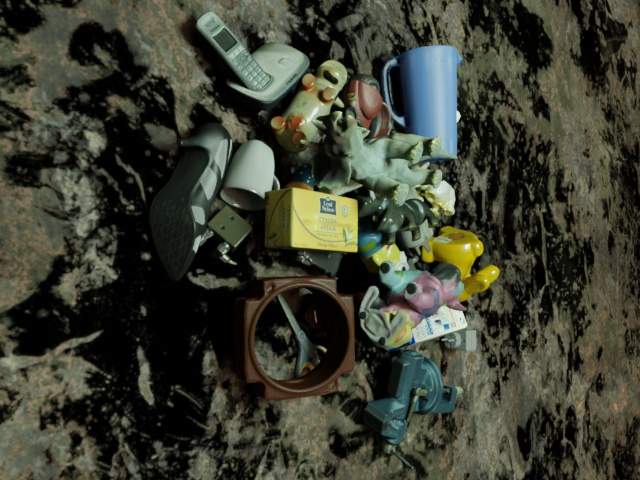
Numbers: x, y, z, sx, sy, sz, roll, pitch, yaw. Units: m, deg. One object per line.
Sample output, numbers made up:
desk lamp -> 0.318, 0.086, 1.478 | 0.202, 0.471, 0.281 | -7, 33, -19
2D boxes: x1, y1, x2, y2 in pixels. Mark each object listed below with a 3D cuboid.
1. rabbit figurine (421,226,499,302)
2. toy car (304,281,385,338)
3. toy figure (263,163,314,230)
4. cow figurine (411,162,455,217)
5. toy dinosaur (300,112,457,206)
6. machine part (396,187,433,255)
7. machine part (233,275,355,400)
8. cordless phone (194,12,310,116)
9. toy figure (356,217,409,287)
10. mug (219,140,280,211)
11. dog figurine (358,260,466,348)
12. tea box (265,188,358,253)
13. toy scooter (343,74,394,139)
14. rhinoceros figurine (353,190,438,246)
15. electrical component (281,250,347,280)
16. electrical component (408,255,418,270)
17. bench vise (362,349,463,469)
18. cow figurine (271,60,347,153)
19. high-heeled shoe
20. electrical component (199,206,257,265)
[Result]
rabbit figurine -> 0.327, 0.068, 1.245 | 0.122, 0.163, 0.173 | -30, 125, -50
toy car -> 0.052, 0.133, 1.053 | 0.202, 0.053, 0.089 | -8, 86, -40
toy figure -> -0.051, -0.072, 0.975 | 0.064, 0.057, 0.154 | 28, 65, 1
cow figurine -> 0.248, -0.129, 1.226 | 0.167, 0.068, 0.098 | 36, 60, -36
toy dinosaur -> 0.115, -0.151, 1.001 | 0.404, 0.192, 0.131 | -12, 119, -61
machine part -> 0.179, -0.072, 1.159 | 0.079, 0.079, 0.243 | -40, 112, -34
machine part -> -0.043, 0.162, 0.917 | 0.201, 0.087, 0.201 | 0, 87, -21
cordless phone -> -0.120, -0.322, 0.922 | 0.184, 0.089, 0.146 | 49, 59, -22
toy figure -> 0.112, 0.017, 1.096 | 0.180, 0.089, 0.082 | 48, 66, -17
mug -> -0.109, -0.110, 0.919 | 0.109, 0.081, 0.107 | 27, 64, -36
dog figurine -> 0.195, 0.126, 1.054 | 0.219, 0.109, 0.191 | 15, 104, -46
tea box -> -0.011, -0.029, 0.913 | 0.169, 0.068, 0.098 | 3, 86, -48
toy scooter -> 0.094, -0.235, 1.090 | 0.183, 0.075, 0.135 | 44, 61, -52
rhinoceros figurine -> 0.144, -0.053, 1.043 | 0.190, 0.073, 0.112 | 1, 61, -38
electrical component -> -0.002, -0.003, 1.015 | 0.114, 0.058, 0.134 | 28, 70, -38
electrical component -> 0.197, 0.076, 1.200 | 0.094, 0.021, 0.063 | -42, 113, -34
bench vise -> 0.212, 0.343, 1.136 | 0.240, 0.129, 0.223 | 10, 83, -35
cow figurine -> -0.012, -0.246, 0.991 | 0.085, 0.127, 0.195 | 32, 80, 1
high-heeled shoe -> -0.196, -0.065, 0.867 | 0.145, 0.086, 0.248 | -22, 123, -70
electrical component -> -0.151, -0.009, 0.901 | 0.078, 0.045, 0.102 | 34, 60, -2
